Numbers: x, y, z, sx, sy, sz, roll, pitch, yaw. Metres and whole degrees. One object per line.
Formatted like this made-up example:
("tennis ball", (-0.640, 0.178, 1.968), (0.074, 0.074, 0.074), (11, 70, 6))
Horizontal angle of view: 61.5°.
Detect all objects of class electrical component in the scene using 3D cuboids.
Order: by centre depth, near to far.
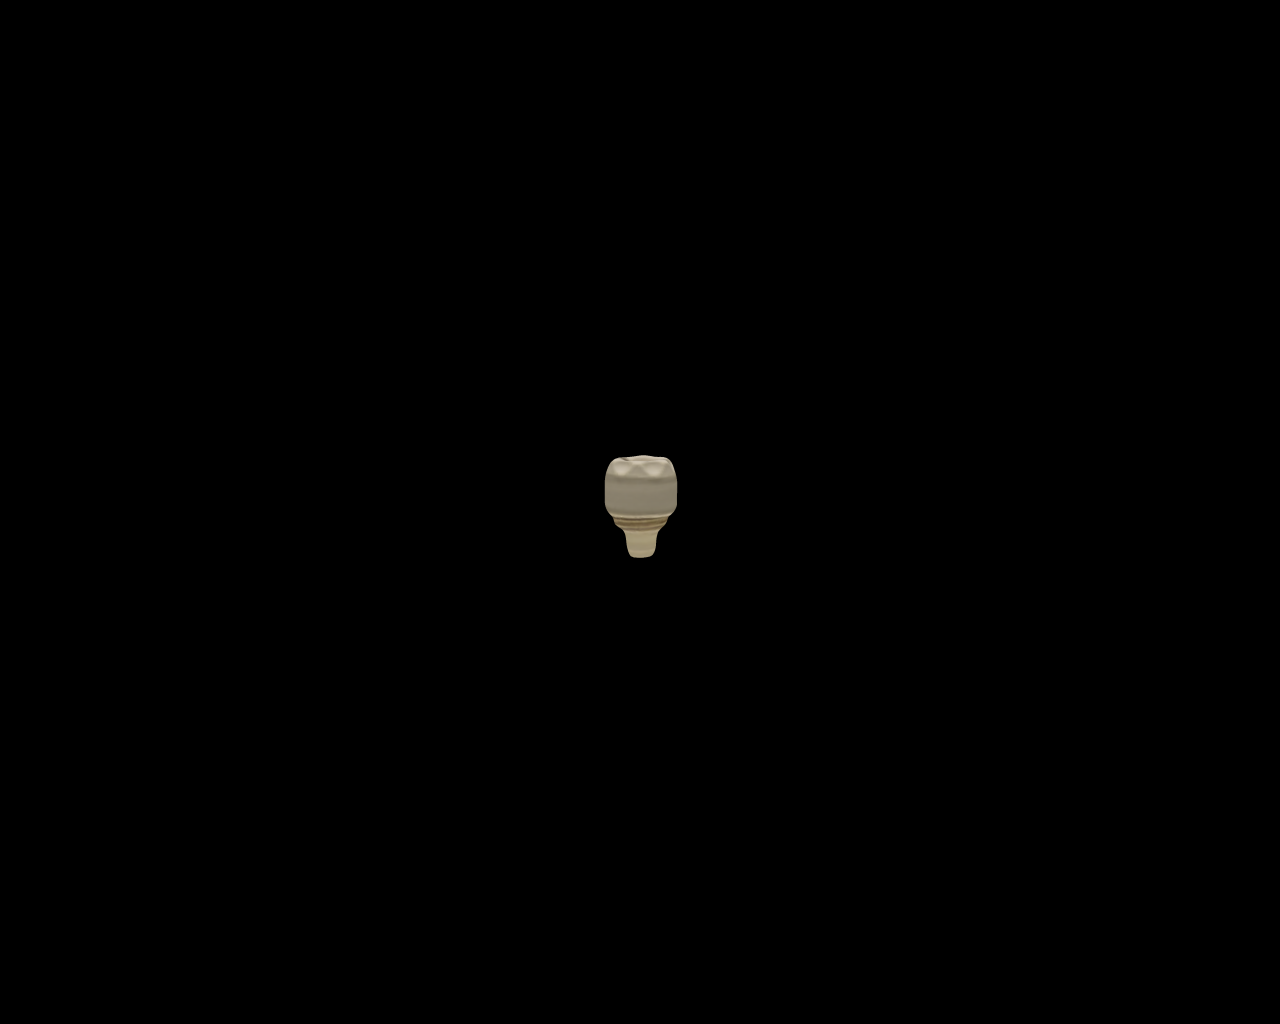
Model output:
("electrical component", (0.001, -0.003, 0.650), (0.043, 0.062, 0.043), (0, 9, 0))
